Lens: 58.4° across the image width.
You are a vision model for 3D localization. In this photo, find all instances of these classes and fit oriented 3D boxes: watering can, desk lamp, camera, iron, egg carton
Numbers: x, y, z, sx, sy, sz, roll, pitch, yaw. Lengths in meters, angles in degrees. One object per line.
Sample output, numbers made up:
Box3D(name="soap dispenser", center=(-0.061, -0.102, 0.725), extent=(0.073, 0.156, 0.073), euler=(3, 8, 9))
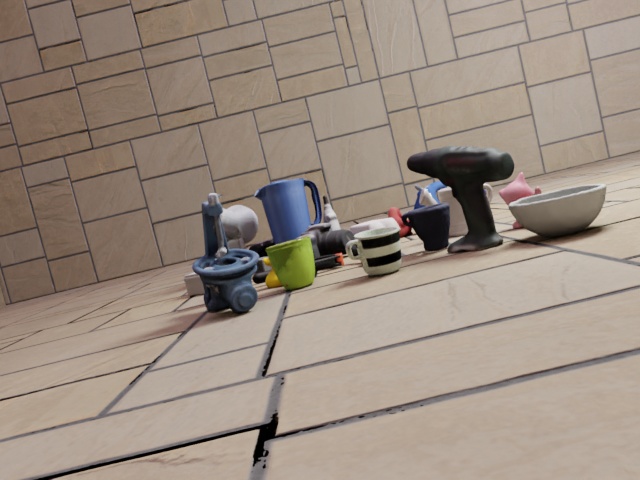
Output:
Box3D(name="watering can", center=(0.330, -0.110, 1.389), extent=(0.173, 0.194, 0.100), euler=(-16, 5, -26))
Box3D(name="desk lamp", center=(-0.256, 0.003, 1.685), extent=(0.117, 0.213, 0.204), euler=(-12, 4, 17))
Box3D(name="camera", center=(0.014, 0.005, 1.531), extent=(0.136, 0.101, 0.144), euler=(-11, 5, 39))
Box3D(name="iron", center=(0.374, -0.114, 1.686), extent=(0.259, 0.141, 0.118), euler=(-16, 5, -35))
Box3D(name="egg carton", center=(0.153, -0.018, 1.619), extent=(0.107, 0.069, 0.150), euler=(-16, 5, -33))

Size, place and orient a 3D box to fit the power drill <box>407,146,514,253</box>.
Box3D(name="power drill", center=(0.275, -0.085, 1.113), extent=(0.076, 0.208, 0.228), euler=(-17, 5, -40))

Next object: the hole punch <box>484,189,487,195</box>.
Box3D(name="hole punch", center=(0.396, -0.081, 1.501), extent=(0.101, 0.091, 0.109), euler=(-13, 4, 15))

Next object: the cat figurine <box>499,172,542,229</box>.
Box3D(name="cat figurine", center=(0.440, -0.086, 1.228), extent=(0.067, 0.118, 0.127), euler=(-14, 4, -10))

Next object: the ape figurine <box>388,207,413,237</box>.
Box3D(name="ape figurine", center=(0.226, -0.052, 1.682), extent=(0.076, 0.092, 0.077), euler=(-16, 5, -35))

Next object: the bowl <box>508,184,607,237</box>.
Box3D(name="bowl", center=(0.429, -0.047, 1.025), extent=(0.167, 0.075, 0.167), euler=(-14, 4, 1))

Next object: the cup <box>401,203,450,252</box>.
Box3D(name="cup", center=(0.228, -0.022, 1.223), extent=(0.117, 0.095, 0.092), euler=(-10, 6, 45))

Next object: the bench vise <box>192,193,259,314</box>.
Box3D(name="bench vise", center=(-0.201, 0.028, 1.072), extent=(0.122, 0.220, 0.206), euler=(-18, 6, -44))

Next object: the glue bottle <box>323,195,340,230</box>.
Box3D(name="glue bottle", center=(0.034, -0.050, 1.724), extent=(0.037, 0.173, 0.078), euler=(-15, 4, -19))

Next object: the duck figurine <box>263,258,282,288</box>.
Box3D(name="duck figurine", center=(-0.077, 0.054, 1.268), extent=(0.104, 0.086, 0.077), euler=(-13, 4, 9))

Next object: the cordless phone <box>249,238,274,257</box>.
Box3D(name="cordless phone", center=(-0.151, -0.011, 1.727), extent=(0.148, 0.185, 0.094), euler=(-15, 4, -17))
